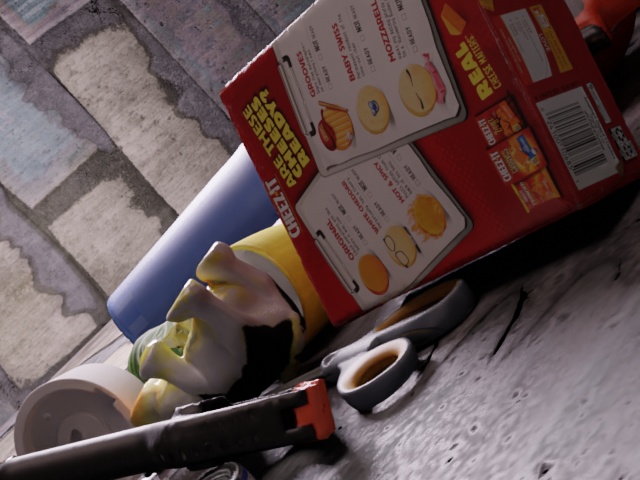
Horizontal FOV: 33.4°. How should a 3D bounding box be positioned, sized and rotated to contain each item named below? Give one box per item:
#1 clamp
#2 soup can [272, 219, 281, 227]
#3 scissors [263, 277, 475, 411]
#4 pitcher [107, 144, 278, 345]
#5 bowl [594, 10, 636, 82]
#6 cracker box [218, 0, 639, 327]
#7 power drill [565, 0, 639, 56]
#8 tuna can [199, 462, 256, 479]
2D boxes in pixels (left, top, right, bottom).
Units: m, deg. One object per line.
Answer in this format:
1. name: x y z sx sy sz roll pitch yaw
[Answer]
1. clamp: -0.059 0.107 0.598 0.210 0.036 0.164 -20 -9 40
2. soup can: -0.006 0.001 0.909 0.102 0.068 0.069 -46 8 -27
3. scissors: 0.008 0.080 0.601 0.202 0.016 0.096 -37 9 40
4. pitcher: -0.112 0.016 1.153 0.243 0.145 0.149 -45 -22 2
5. bowl: 0.160 -0.138 0.753 0.162 0.055 0.162 -29 38 24
6. cracker box: 0.051 -0.063 0.585 0.071 0.164 0.214 -23 -6 -37
7. power drill: 0.172 -0.126 0.624 0.188 0.057 0.184 -33 36 20
8. tuna can: -0.058 0.146 0.502 0.086 0.033 0.086 -42 7 6
